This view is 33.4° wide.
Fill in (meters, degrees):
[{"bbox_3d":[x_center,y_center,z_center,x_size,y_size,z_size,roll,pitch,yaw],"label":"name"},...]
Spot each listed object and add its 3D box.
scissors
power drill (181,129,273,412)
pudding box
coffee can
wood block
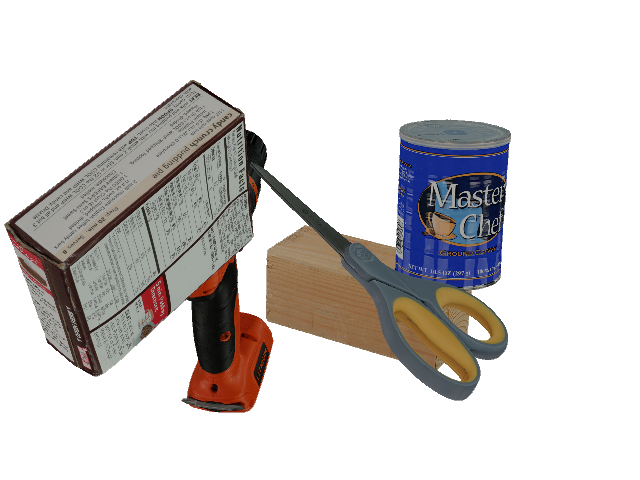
[{"bbox_3d":[0.042,0.016,0.663,0.096,0.016,0.202,-7,49,-41],"label":"scissors"},{"bbox_3d":[-0.074,0.027,0.840,0.057,0.188,0.184,4,37,12],"label":"power drill"},{"bbox_3d":[-0.080,-0.005,0.482,0.039,0.113,0.090,31,-32,23],"label":"pudding box"},{"bbox_3d":[0.123,-0.035,1.005,0.103,0.140,0.103,1,17,0],"label":"coffee can"},{"bbox_3d":[0.051,0.059,1.160,0.206,0.091,0.090,15,27,26],"label":"wood block"}]
